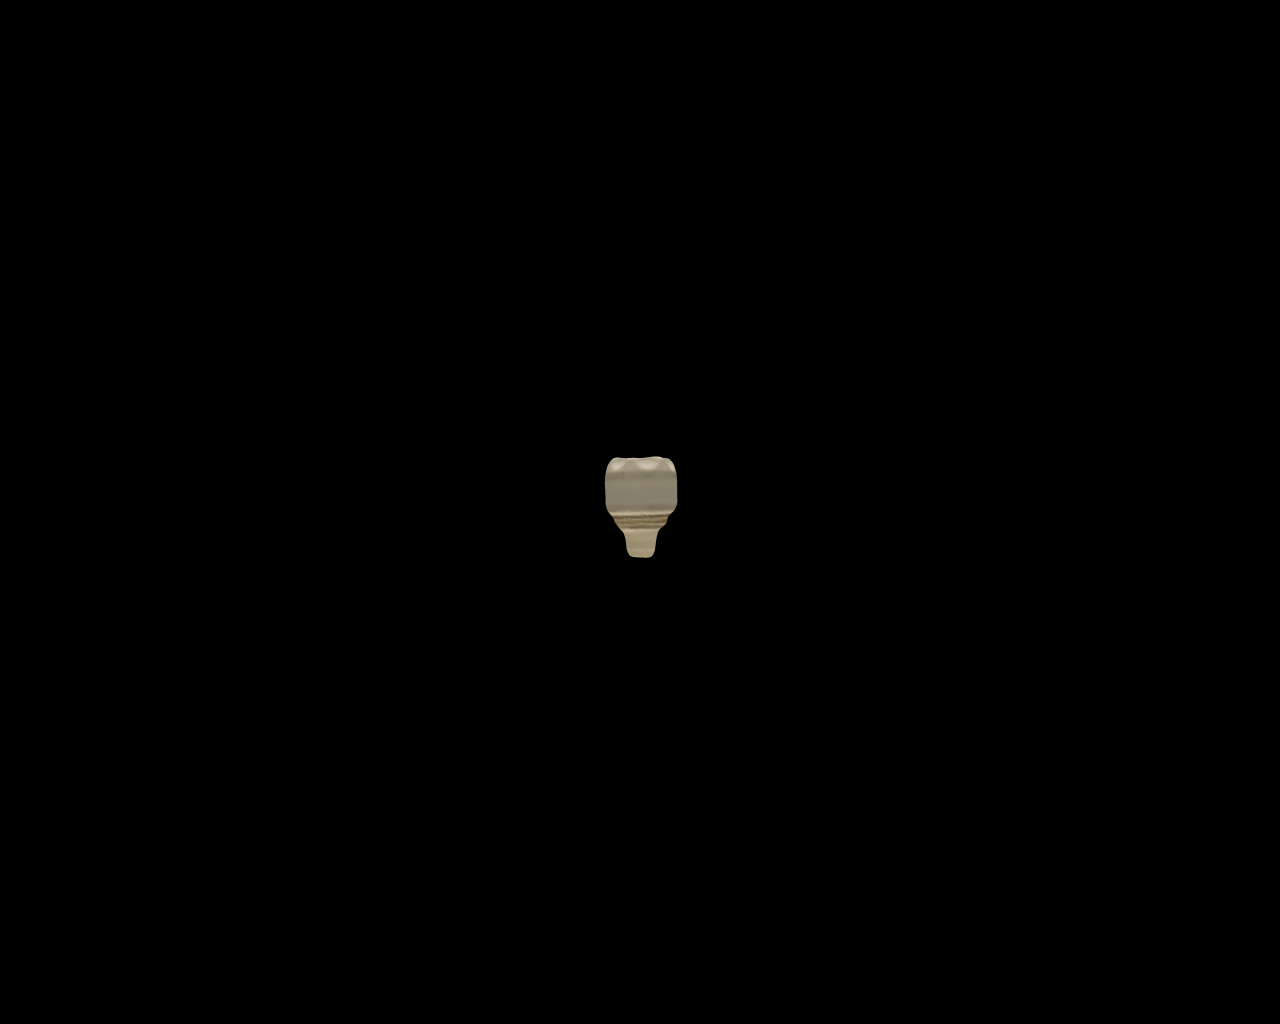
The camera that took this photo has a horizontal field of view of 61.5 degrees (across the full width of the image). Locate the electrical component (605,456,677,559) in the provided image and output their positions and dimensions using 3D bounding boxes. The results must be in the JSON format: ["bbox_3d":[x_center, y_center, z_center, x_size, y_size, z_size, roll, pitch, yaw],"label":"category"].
[{"bbox_3d":[0.001,-0.003,0.650,0.043,0.062,0.043,0,0,0],"label":"electrical component"}]
